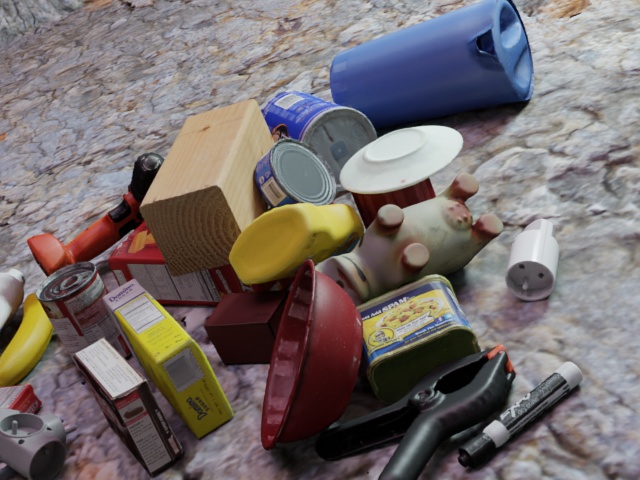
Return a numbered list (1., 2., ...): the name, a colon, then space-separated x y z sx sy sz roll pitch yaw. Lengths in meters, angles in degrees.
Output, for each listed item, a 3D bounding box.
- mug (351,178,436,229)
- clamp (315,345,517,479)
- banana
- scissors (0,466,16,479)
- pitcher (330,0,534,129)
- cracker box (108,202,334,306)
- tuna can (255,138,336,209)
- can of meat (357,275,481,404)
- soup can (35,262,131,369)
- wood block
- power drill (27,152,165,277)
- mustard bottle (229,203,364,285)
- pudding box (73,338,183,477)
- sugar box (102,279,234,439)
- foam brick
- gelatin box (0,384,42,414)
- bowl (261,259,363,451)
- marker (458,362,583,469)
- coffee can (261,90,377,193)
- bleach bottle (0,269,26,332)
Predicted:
1. mug: 0.083 -0.047 1.126 0.093 0.081 0.117 -9 30 26
2. clamp: 0.086 0.140 0.825 0.171 0.039 0.120 -31 25 -9
3. banana: -0.337 0.109 1.219 0.070 0.037 0.197 -15 28 15
4. scissors: -0.364 0.224 1.054 0.096 0.016 0.202 -38 30 -31
5. pitcher: 0.144 -0.214 1.356 0.243 0.149 0.145 -11 45 29
6. cracker box: -0.109 -0.001 1.204 0.214 0.072 0.164 -1 34 36
7. tuna can: -0.026 -0.063 1.125 0.034 0.086 0.086 -40 12 38
8. can of meat: 0.080 0.086 0.913 0.102 0.057 0.084 -24 29 2
9. soup can: -0.245 0.083 1.122 0.068 0.102 0.068 -18 27 9
10. wood block: -0.110 -0.060 1.136 0.091 0.090 0.206 -14 29 16
11. power drill: -0.258 -0.022 1.291 0.187 0.057 0.184 -34 -13 -17
12. mustard bottle: -0.007 0.001 1.073 0.096 0.058 0.191 -39 -14 22
13. pudding box: -0.174 0.148 0.960 0.039 0.090 0.114 -33 29 -21
14. sugar box: -0.148 0.108 1.011 0.048 0.093 0.176 -32 27 -18
15. foam brick: -0.062 0.085 1.032 0.078 0.051 0.053 -5 33 32
16. gelatin box: -0.340 0.184 1.093 0.089 0.030 0.073 -8 29 28
17. bowl: -0.003 0.100 0.885 0.055 0.162 0.162 13 27 -9
18. marker: 0.151 0.134 0.810 0.121 0.020 0.020 -34 28 -20
19. coffee can: -0.007 -0.124 1.316 0.102 0.103 0.140 -31 27 -15
20. bleach bottle: -0.397 0.105 1.217 0.103 0.068 0.250 -53 10 31
